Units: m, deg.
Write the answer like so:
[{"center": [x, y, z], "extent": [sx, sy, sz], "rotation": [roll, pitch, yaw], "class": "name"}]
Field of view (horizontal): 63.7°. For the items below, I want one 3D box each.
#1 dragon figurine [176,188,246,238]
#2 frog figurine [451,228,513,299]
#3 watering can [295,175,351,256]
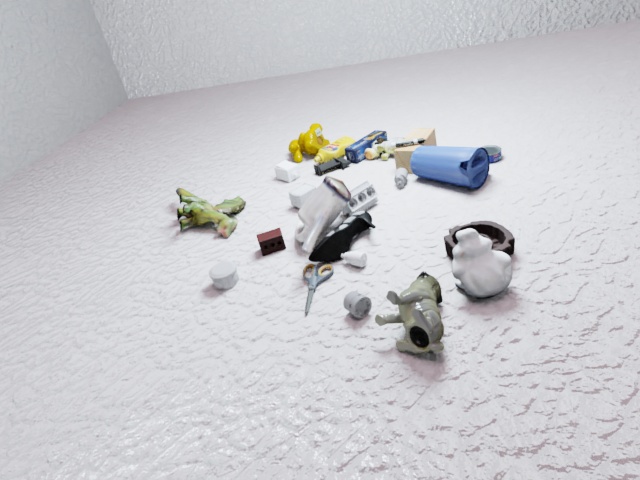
[{"center": [-0.389, -0.119, 1.854], "extent": [0.243, 0.120, 0.418], "rotation": [-3, 30, -18], "class": "dragon figurine"}, {"center": [0.375, 0.051, 1.197], "extent": [0.137, 0.156, 0.125], "rotation": [-6, 32, 12], "class": "frog figurine"}, {"center": [0.005, -0.077, 1.524], "extent": [0.223, 0.103, 0.352], "rotation": [-51, 15, 10], "class": "watering can"}]
